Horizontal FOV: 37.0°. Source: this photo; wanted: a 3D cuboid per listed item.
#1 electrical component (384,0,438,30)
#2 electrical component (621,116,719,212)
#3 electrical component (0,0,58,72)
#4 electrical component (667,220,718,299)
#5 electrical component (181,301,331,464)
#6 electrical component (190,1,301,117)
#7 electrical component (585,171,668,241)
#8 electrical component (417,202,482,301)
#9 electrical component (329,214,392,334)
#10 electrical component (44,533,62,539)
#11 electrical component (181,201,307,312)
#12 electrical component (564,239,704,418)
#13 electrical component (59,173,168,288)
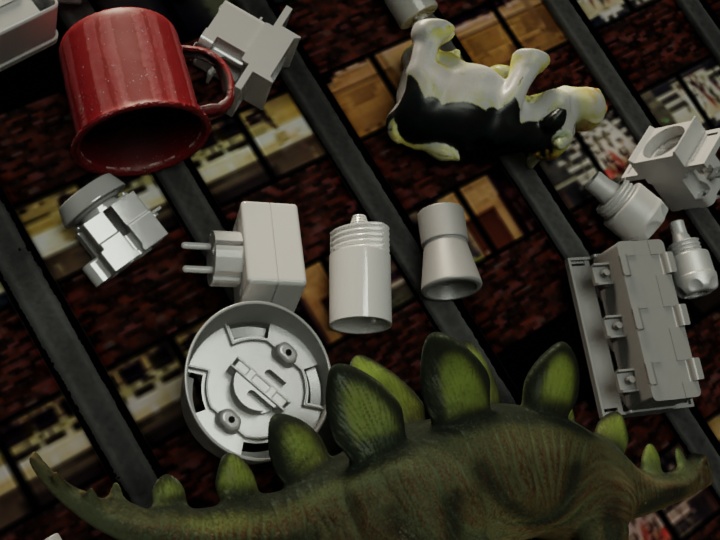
[{"bbox_3d":[0.032,-0.223,0.844,0.044,0.044,0.065,-29,87,-25],"label":"electrical component"},{"bbox_3d":[0.255,-0.081,0.853,0.063,0.081,0.042,49,62,-22],"label":"electrical component"},{"bbox_3d":[-0.276,-0.181,0.716,0.109,0.056,0.108,-36,85,-26],"label":"electrical component"},{"bbox_3d":[0.258,-0.010,0.847,0.035,0.035,0.061,-5,71,-20],"label":"electrical component"},{"bbox_3d":[-0.068,0.075,0.690,0.099,0.064,0.099,6,69,-16],"label":"electrical component"},{"bbox_3d":[-0.084,-0.158,0.781,0.064,0.042,0.081,30,64,-5],"label":"electrical component"},{"bbox_3d":[0.205,-0.051,0.839,0.062,0.043,0.043,39,64,-1],"label":"electrical component"},{"bbox_3d":[0.062,-0.016,0.780,0.044,0.044,0.065,1,66,-18],"label":"electrical component"},{"bbox_3d":[0.000,0.000,0.752,0.043,0.043,0.081,5,69,-17],"label":"electrical component"},{"bbox_3d":[-0.168,0.184,0.635,0.035,0.035,0.061,-29,80,-25],"label":"electrical component"},{"bbox_3d":[-0.081,-0.007,0.717,0.077,0.047,0.065,3,56,-17],"label":"electrical component"},{"bbox_3d":[0.206,0.043,0.794,0.079,0.063,0.121,-3,73,-20],"label":"electrical component"},{"bbox_3d":[-0.164,-0.029,0.707,0.066,0.048,0.055,-39,94,-26],"label":"electrical component"}]
